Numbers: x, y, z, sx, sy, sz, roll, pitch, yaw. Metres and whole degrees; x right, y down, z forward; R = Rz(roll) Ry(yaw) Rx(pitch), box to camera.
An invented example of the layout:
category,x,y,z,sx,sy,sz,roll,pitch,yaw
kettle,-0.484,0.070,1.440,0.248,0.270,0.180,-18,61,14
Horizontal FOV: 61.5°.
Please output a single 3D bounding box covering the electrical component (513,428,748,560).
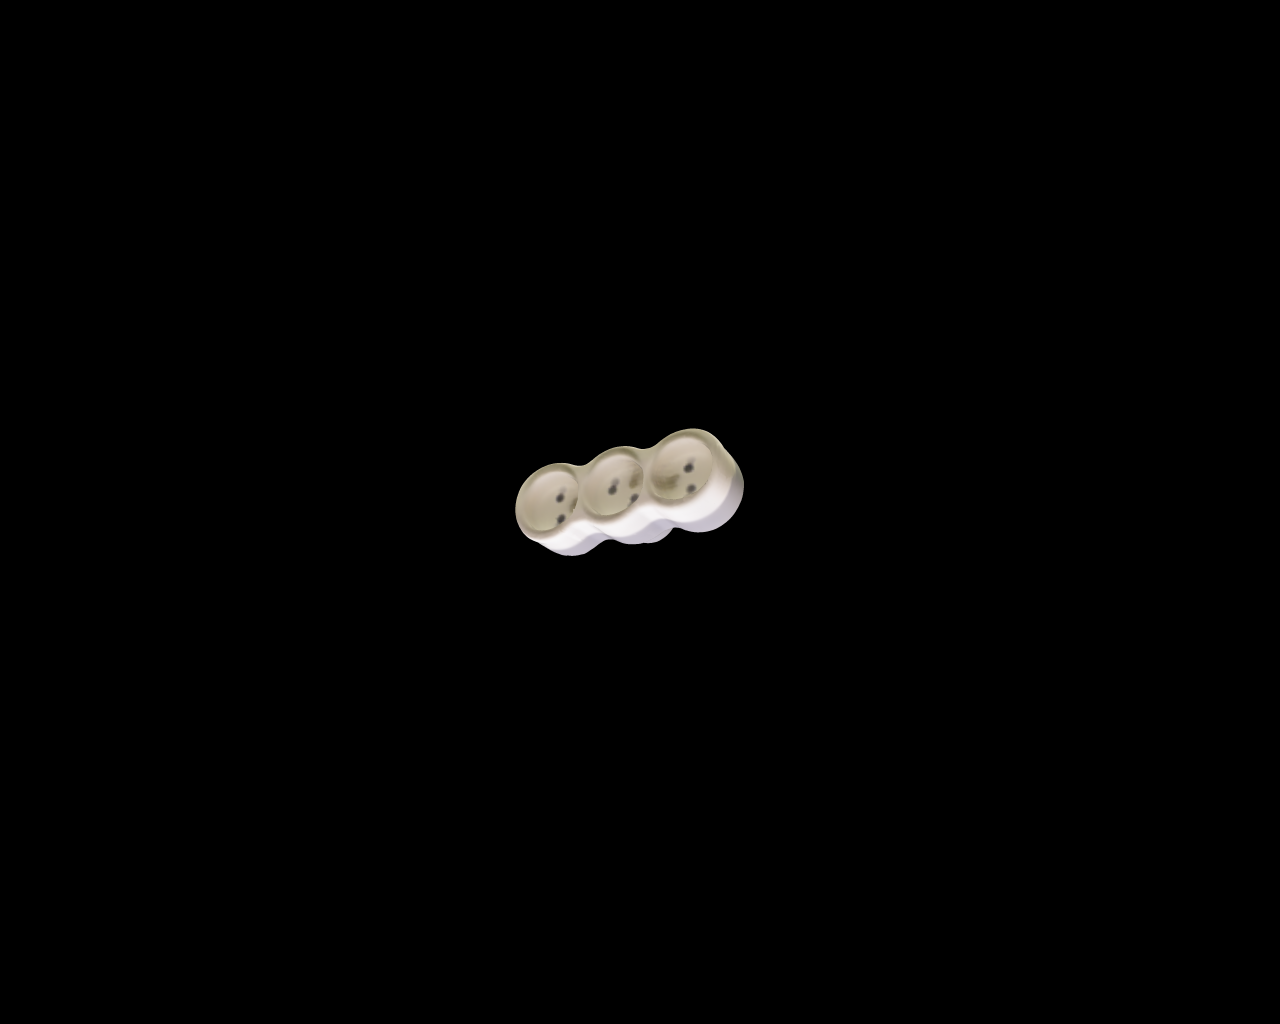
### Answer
category,x,y,z,sx,sy,sz,roll,pitch,yaw
electrical component,0.001,-0.003,0.650,0.138,0.052,0.073,-12,-27,25
